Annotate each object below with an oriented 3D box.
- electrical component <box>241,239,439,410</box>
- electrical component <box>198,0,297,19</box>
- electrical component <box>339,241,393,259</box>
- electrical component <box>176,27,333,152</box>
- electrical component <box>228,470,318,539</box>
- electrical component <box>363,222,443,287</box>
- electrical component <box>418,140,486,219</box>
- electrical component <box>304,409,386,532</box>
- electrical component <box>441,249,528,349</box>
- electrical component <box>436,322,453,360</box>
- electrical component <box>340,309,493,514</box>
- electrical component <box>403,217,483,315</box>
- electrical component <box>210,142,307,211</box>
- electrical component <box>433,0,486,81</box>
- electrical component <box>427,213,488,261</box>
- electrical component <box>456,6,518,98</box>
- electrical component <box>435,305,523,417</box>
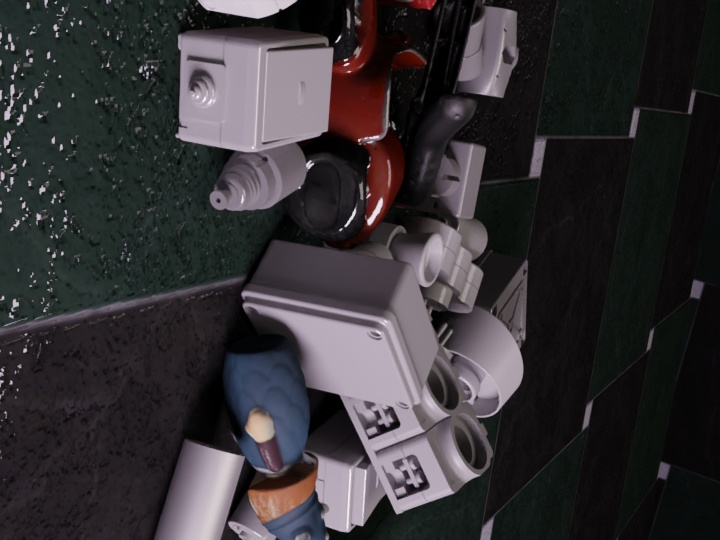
[{"bbox_3d":[-0.011,0.038,0.737,0.108,0.109,0.056,69,38,-51],"label":"electrical component"},{"bbox_3d":[-0.061,-0.176,0.562,0.051,0.080,0.080,67,42,-60],"label":"electrical component"},{"bbox_3d":[0.000,0.000,0.826,0.065,0.044,0.044,-29,127,-65],"label":"electrical component"},{"bbox_3d":[-0.061,-0.104,0.617,0.096,0.061,0.061,-27,126,-60],"label":"electrical component"},{"bbox_3d":[-0.064,0.164,0.766,0.065,0.044,0.044,-59,150,-26],"label":"electrical component"},{"bbox_3d":[0.034,-0.013,0.874,0.045,0.055,0.045,-40,137,-53],"label":"electrical component"},{"bbox_3d":[0.070,-0.081,0.926,0.077,0.047,0.065,-2,104,-65],"label":"electrical component"},{"bbox_3d":[-0.007,0.157,0.861,0.096,0.061,0.061,-31,129,-58],"label":"electrical component"},{"bbox_3d":[0.130,0.052,1.110,0.108,0.056,0.108,-47,142,-48],"label":"electrical component"},{"bbox_3d":[0.057,0.082,0.970,0.079,0.043,0.077,-54,152,-5],"label":"electrical component"},{"bbox_3d":[0.039,0.098,0.840,0.089,0.062,0.150,-22,86,-61],"label":"electrical component"},{"bbox_3d":[0.065,0.013,0.957,0.073,0.052,0.138,-71,156,-15],"label":"electrical component"},{"bbox_3d":[-0.065,-0.056,0.657,0.078,0.040,0.040,-41,137,-53],"label":"electrical component"},{"bbox_3d":[0.087,-0.194,0.919,0.065,0.044,0.044,78,34,-51],"label":"electrical component"},{"bbox_3d":[0.086,-0.035,0.995,0.065,0.044,0.044,25,78,-60],"label":"electrical component"},{"bbox_3d":[0.122,-0.198,0.987,0.079,0.043,0.077,-12,112,-64],"label":"electrical component"},{"bbox_3d":[0.107,0.090,1.034,0.064,0.099,0.099,-50,145,-35],"label":"electrical component"}]
